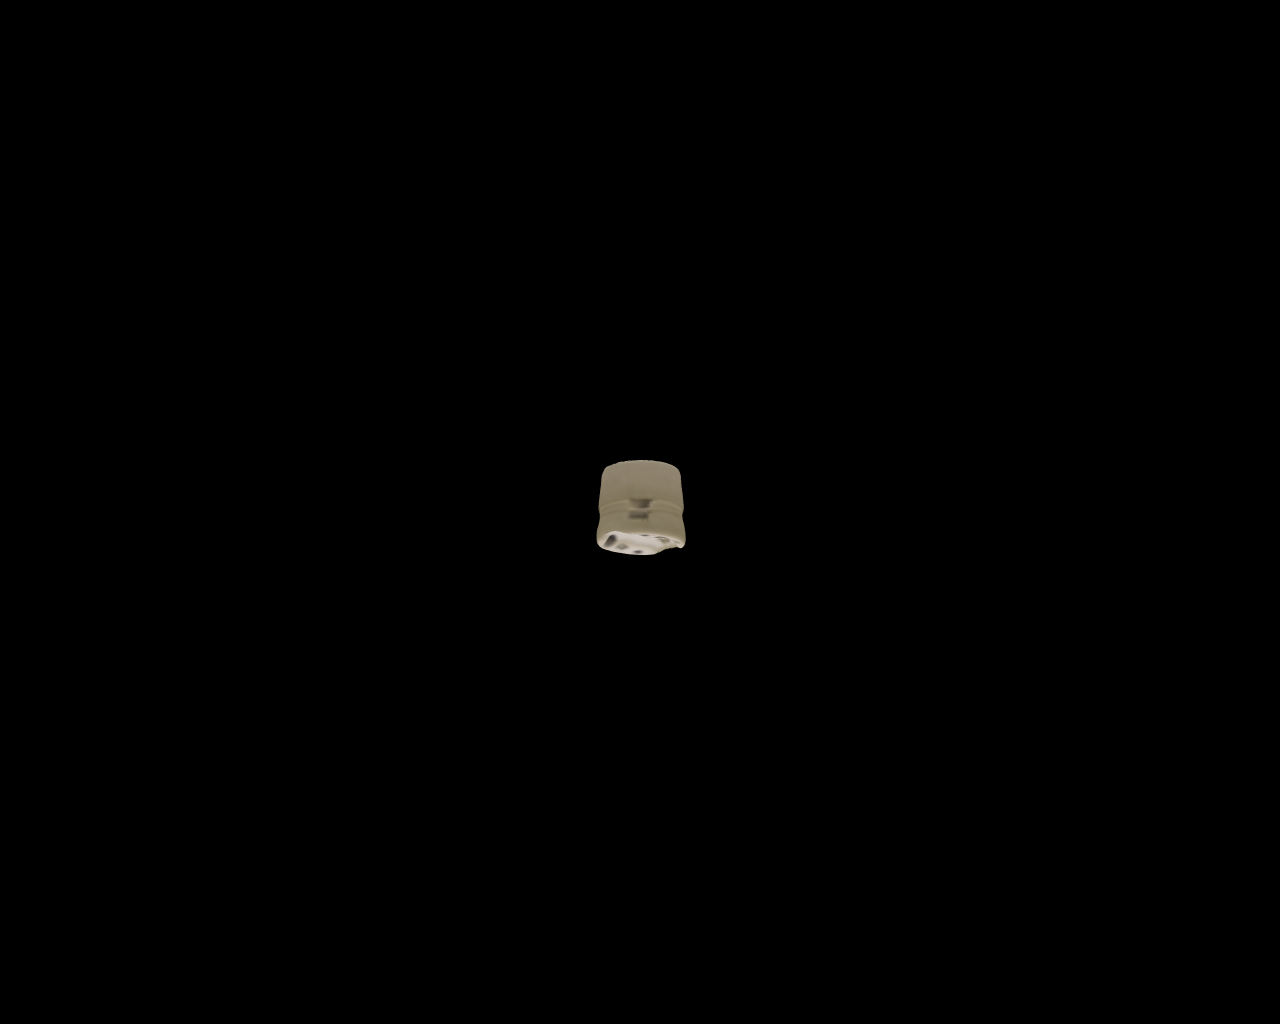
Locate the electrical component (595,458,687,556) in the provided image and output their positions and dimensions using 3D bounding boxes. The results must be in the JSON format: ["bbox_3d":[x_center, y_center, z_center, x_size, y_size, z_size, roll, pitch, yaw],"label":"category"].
[{"bbox_3d":[0.001,-0.003,0.650,0.055,0.047,0.055,0,-16,0],"label":"electrical component"}]
